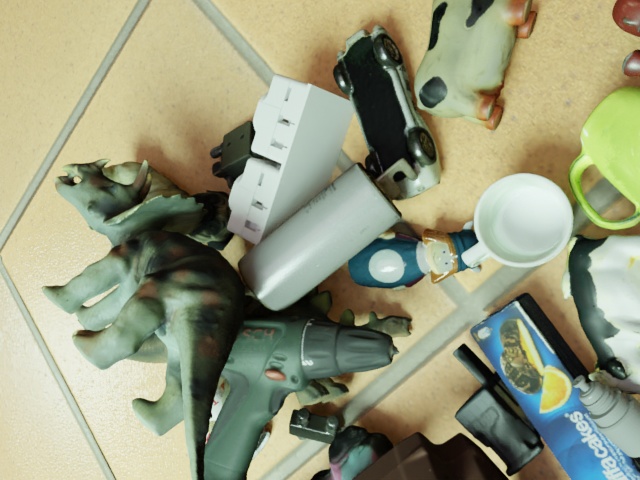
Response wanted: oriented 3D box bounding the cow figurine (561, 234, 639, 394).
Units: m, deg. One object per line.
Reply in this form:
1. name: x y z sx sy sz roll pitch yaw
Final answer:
1. cow figurine: 0.272 0.077 0.485 0.098 0.068 0.167 -4 86 36

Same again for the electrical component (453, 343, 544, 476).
1. electrical component: 0.171 0.166 0.544 0.119 0.075 0.047 45 112 17

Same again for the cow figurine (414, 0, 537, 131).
1. cow figurine: 0.147 -0.221 0.545 0.127 0.085 0.194 19 102 22

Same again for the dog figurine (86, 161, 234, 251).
1. dog figurine: -0.208 -0.056 0.766 0.191 0.121 0.172 -8 60 2

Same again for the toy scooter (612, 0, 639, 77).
1. toy scooter: 0.313 -0.150 0.420 0.184 0.135 0.075 30 145 29

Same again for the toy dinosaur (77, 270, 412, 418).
1. toy dinosaur: -0.120 0.122 0.680 0.472 0.105 0.198 -11 70 15

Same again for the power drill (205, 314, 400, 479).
1. power drill: -0.050 0.175 0.540 0.232 0.086 0.207 7 79 21

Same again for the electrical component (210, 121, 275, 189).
1. electrical component: -0.101 -0.109 0.716 0.102 0.045 0.078 -27 49 26

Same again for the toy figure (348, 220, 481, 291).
1. toy figure: 0.108 0.021 0.589 0.155 0.058 0.064 -10 125 29

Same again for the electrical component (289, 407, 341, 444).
1. electrical component: -0.006 0.230 0.659 0.063 0.094 0.021 13 54 4

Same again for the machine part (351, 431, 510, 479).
1. machine part: 0.110 0.304 0.510 0.201 0.087 0.201 -40 102 6

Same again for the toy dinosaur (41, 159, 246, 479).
1. toy dinosaur: -0.151 0.052 0.546 0.192 0.131 0.405 -42 52 -16

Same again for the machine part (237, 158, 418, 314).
1. machine part: -0.001 -0.002 0.572 0.243 0.079 0.079 -39 72 12

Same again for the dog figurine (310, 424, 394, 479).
1. dog figurine: 0.042 0.321 0.608 0.219 0.108 0.191 -38 72 23

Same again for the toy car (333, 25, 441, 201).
1. toy car: 0.074 -0.143 0.604 0.073 0.056 0.201 -25 78 35

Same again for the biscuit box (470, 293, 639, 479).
1. biscuit box: 0.232 0.152 0.514 0.059 0.063 0.203 -41 71 26
